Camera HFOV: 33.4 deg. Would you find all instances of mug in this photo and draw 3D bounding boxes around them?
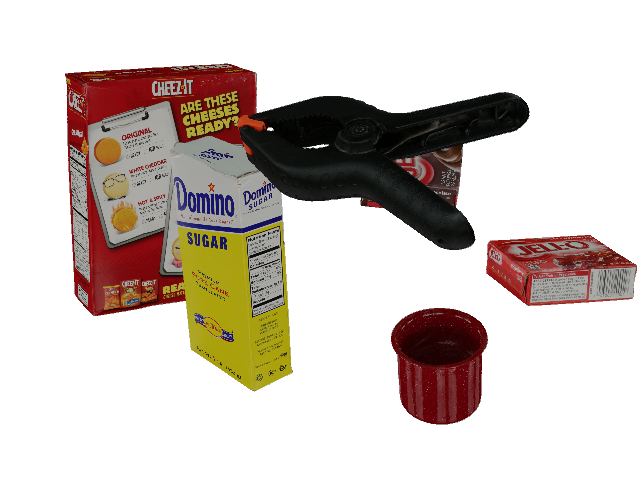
[{"bbox_3d":[0.121,0.119,1.060,0.093,0.081,0.117,7,36,19],"label":"mug"}]

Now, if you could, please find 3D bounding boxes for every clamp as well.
[{"bbox_3d":[0.028,-0.044,0.614,0.172,0.039,0.120,1,39,20],"label":"clamp"}]

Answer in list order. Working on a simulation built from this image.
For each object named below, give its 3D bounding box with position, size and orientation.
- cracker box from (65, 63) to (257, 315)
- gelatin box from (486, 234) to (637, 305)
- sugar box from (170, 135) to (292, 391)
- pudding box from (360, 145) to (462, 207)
[{"bbox_3d":[-0.146,-0.050,0.987,0.163,0.214,0.072,-9,20,-29],"label":"cracker box"},{"bbox_3d":[0.178,0.021,0.798,0.089,0.030,0.073,-3,18,-13],"label":"gelatin box"},{"bbox_3d":[-0.068,0.017,0.813,0.048,0.176,0.093,-23,30,-33],"label":"sugar box"},{"bbox_3d":[0.088,-0.074,1.018,0.090,0.039,0.113,7,39,5],"label":"pudding box"}]
